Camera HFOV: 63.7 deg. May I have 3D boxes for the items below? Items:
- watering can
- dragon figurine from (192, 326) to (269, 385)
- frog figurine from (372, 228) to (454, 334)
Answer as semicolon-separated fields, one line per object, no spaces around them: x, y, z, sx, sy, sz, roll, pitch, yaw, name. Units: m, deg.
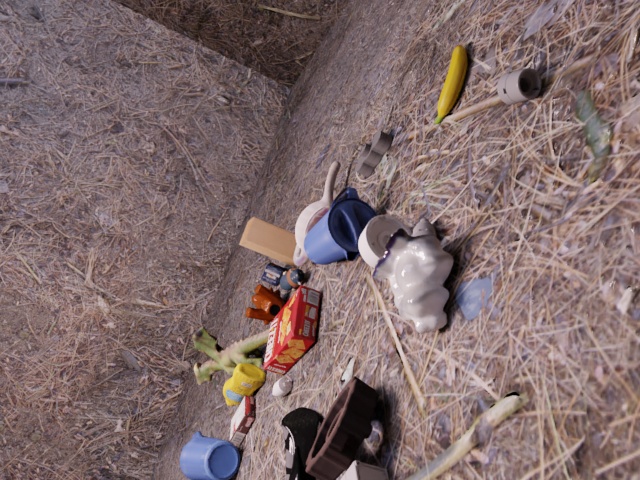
0.005;-0.078;1.541;0.348;0.103;0.225;-67;17;0;watering can
-0.308;0.363;1.705;0.402;0.242;0.125;-59;13;33;dragon figurine
0.176;0.072;0.872;0.135;0.122;0.162;-51;57;22;frog figurine
